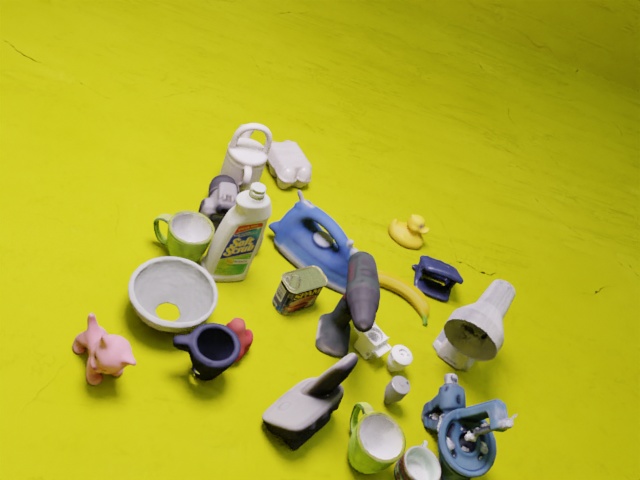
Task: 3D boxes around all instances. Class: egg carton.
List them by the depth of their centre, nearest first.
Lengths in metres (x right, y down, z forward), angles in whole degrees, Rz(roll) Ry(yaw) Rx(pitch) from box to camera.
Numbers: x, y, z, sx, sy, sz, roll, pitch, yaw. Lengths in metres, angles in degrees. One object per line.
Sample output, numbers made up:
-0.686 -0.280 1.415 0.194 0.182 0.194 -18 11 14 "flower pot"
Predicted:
-0.088 -0.202 1.521 0.107 0.069 0.150 -10 54 -35 "egg carton"

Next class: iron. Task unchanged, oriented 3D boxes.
0.012 0.005 1.313 0.258 0.141 0.119 40 43 13 "iron"

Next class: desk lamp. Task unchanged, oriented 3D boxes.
0.334 0.189 1.243 0.118 0.213 0.204 37 42 11 "desk lamp"

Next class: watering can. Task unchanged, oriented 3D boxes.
-0.180 -0.208 1.385 0.101 0.194 0.172 -10 53 -34 "watering can"

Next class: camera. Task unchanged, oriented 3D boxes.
-0.205 -0.090 1.323 0.143 0.100 0.136 10 44 -19 "camera"

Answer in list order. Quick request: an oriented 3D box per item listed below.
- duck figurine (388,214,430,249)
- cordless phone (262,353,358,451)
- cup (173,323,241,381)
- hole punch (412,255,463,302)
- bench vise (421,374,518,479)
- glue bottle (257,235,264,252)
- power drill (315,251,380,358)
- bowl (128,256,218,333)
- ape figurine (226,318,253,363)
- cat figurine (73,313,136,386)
0.239 -0.033 1.512 0.104 0.086 0.077 29 41 1 "duck figurine"
-0.011 0.269 1.002 0.094 0.185 0.148 41 43 15 "cordless phone"
-0.210 0.208 1.027 0.118 0.095 0.091 12 44 -17 "cup"
0.292 0.081 1.422 0.109 0.091 0.101 21 42 -7 "hole punch"
0.264 0.332 1.059 0.122 0.219 0.207 -2 49 -29 "bench vise"
-0.149 -0.038 1.246 0.078 0.173 0.037 10 44 -19 "glue bottle"
0.062 0.141 1.152 0.076 0.208 0.229 19 42 -9 "power drill"
-0.284 0.116 1.095 0.168 0.074 0.167 15 43 -14 "bowl"
-0.161 0.181 1.081 0.078 0.092 0.076 17 42 -11 "ape figurine"
-0.360 0.180 0.958 0.067 0.117 0.127 -18 58 -39 "cat figurine"
